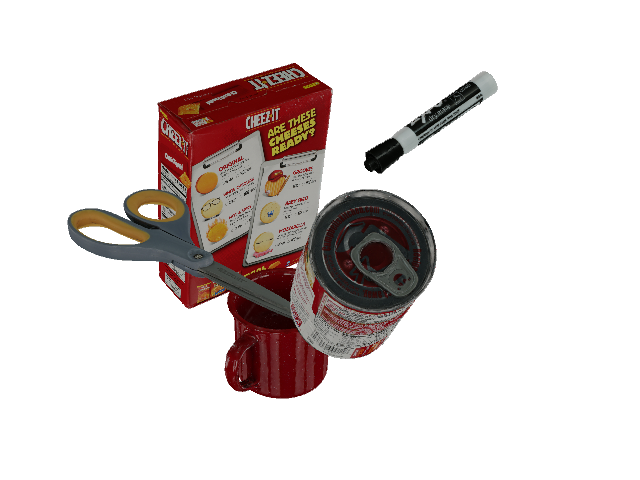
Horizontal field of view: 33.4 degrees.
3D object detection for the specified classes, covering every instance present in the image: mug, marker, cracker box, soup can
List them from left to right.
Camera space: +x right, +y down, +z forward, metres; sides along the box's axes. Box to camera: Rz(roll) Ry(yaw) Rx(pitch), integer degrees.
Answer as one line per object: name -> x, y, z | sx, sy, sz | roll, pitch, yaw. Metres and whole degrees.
cracker box -> -0.080, -0.055, 1.071 | 0.163, 0.214, 0.072 | -22, 46, -32
mug -> -0.040, 0.088, 0.921 | 0.093, 0.081, 0.117 | 21, 39, 27
soup can -> 0.021, 0.023, 0.598 | 0.068, 0.068, 0.102 | 0, -21, -8
marker -> 0.081, -0.087, 0.788 | 0.121, 0.020, 0.020 | -36, 12, -17

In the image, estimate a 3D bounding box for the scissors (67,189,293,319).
scissors -> -0.082, 0.004, 0.751 | 0.202, 0.016, 0.096 | 15, 34, 19
